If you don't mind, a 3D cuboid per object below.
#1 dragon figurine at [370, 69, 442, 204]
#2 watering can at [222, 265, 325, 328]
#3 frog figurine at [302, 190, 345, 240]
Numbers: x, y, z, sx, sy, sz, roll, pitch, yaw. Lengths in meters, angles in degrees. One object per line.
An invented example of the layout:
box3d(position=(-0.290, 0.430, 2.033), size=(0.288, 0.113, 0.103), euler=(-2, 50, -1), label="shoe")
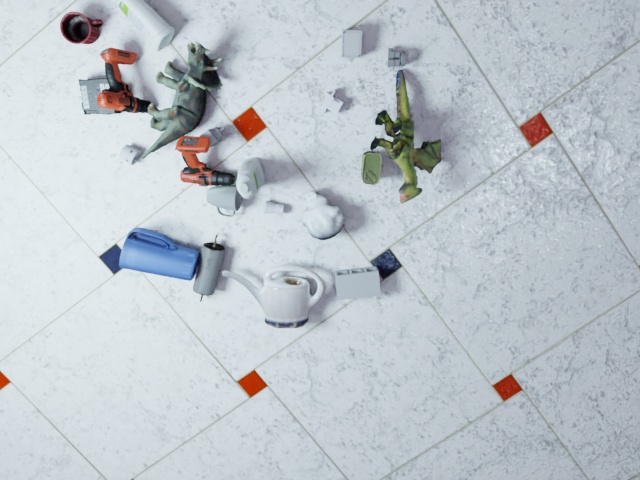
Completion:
box3d(position=(0.297, -0.319, 1.646), size=(0.241, 0.122, 0.415), euler=(23, 75, -33), label="dragon figurine")
box3d(position=(-0.157, 0.192, 1.763), size=(0.348, 0.105, 0.222), euler=(1, 104, -1), label="watering can")
box3d(position=(0.005, -0.085, 1.697), size=(0.137, 0.125, 0.157), euler=(-9, 117, 22), label="frog figurine")
